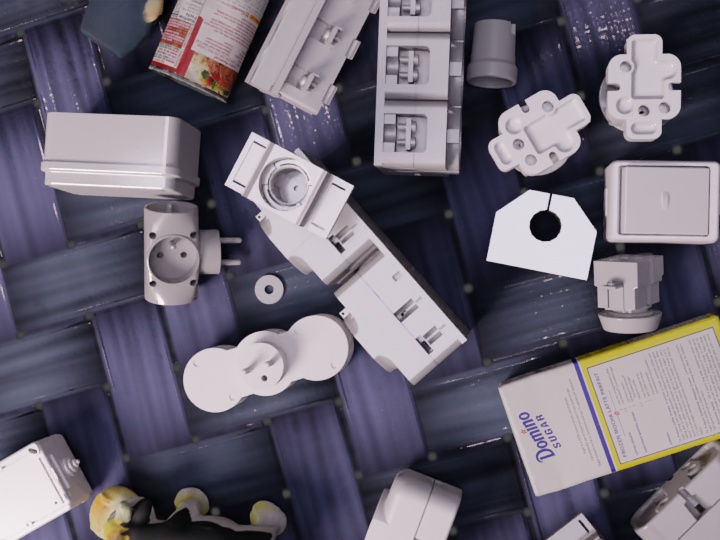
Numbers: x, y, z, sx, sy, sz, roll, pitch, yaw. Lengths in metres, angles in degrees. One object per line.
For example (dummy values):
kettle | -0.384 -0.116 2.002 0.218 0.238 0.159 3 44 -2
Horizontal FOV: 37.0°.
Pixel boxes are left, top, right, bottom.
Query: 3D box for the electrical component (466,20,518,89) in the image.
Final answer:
electrical component | 0.106 -0.171 0.854 0.040 0.040 0.046 4 86 7

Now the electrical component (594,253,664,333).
electrical component | 0.209 0.018 0.834 0.048 0.066 0.055 3 100 41

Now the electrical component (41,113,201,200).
electrical component | -0.191 -0.091 0.871 0.113 0.078 0.057 3 88 7

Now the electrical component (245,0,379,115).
electrical component | -0.034 -0.189 0.857 0.063 0.079 0.121 26 94 -16

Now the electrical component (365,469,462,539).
electrical component | 0.037 0.211 0.855 0.059 0.054 0.095 20 93 7

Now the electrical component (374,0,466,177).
electrical component | 0.049 -0.151 0.835 0.062 0.089 0.150 2 91 7

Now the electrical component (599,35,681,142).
electrical component | 0.216 -0.137 0.830 0.058 0.057 0.078 0 90 7

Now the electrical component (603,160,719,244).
electrical component | 0.238 -0.052 0.826 0.096 0.061 0.061 1 90 7

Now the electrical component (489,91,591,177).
electrical component | 0.139 -0.104 0.840 0.078 0.057 0.058 -30 87 6

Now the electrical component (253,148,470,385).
electrical component | 0.000 0.000 0.833 0.060 0.105 0.186 -42 85 5

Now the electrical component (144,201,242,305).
electrical component | -0.136 -0.014 0.878 0.079 0.044 0.077 -1 107 -14

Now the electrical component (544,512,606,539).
electrical component | 0.149 0.254 0.837 0.121 0.063 0.078 -39 85 6

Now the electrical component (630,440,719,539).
electrical component | 0.264 0.185 0.827 0.059 0.054 0.095 44 95 5

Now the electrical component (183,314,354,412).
electrical component | -0.076 0.075 0.859 0.138 0.074 0.052 -18 88 7

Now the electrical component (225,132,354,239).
electrical component | -0.047 -0.058 0.752 0.081 0.064 0.042 29 95 7

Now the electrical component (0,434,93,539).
electrical component | -0.269 0.179 0.890 0.096 0.061 0.061 -30 86 6
